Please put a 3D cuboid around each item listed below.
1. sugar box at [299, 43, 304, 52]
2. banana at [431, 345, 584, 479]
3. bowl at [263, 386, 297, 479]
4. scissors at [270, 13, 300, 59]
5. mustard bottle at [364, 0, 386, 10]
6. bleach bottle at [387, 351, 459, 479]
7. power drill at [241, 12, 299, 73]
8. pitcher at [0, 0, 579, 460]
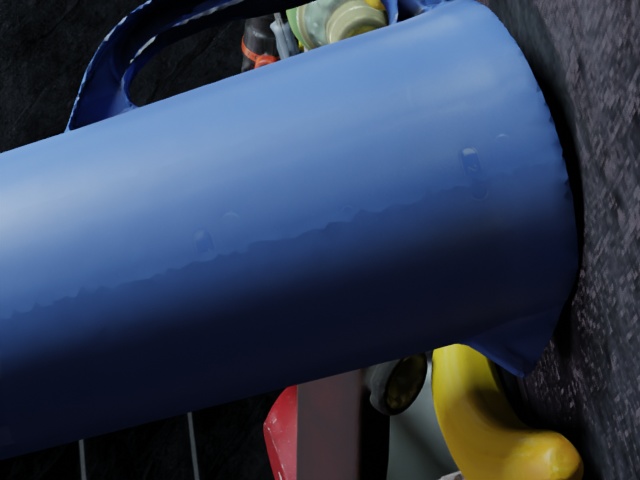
[{"bbox_3d":[0.000,-0.156,1.043,0.176,0.048,0.093,-109,13,-55],"label":"sugar box"},{"bbox_3d":[0.076,0.079,0.480,0.198,0.037,0.069,-109,9,-71],"label":"banana"},{"bbox_3d":[-0.003,0.172,0.790,0.162,0.055,0.162,164,90,-80],"label":"bowl"},{"bbox_3d":[-0.024,-0.140,0.776,0.096,0.016,0.202,-126,19,-86],"label":"scissors"},{"bbox_3d":[0.030,-0.186,0.417,0.191,0.058,0.096,88,172,-63],"label":"mustard bottle"},{"bbox_3d":[0.050,0.100,0.743,0.251,0.068,0.102,-103,2,-80],"label":"bleach bottle"},{"bbox_3d":[-0.049,-0.121,0.936,0.184,0.057,0.187,95,-178,-46],"label":"power drill"},{"bbox_3d":[-0.039,-0.009,0.412,0.149,0.242,0.145,-115,12,-51],"label":"pitcher"}]
